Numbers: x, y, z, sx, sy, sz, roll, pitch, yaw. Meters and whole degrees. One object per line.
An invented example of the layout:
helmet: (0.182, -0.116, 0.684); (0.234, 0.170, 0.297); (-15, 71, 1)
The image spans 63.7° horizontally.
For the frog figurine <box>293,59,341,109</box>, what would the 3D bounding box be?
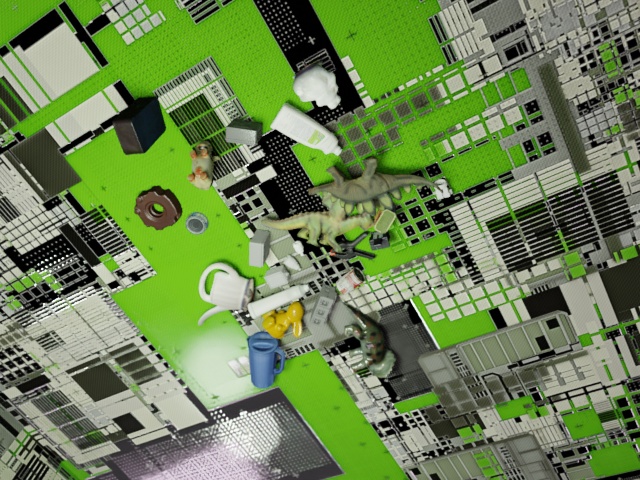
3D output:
frog figurine: (-0.006, -0.490, 1.673); (0.137, 0.123, 0.158); (-33, 99, 2)

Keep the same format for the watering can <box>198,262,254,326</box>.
watering can: (-0.390, 0.239, 2.120); (0.224, 0.106, 0.340); (14, 122, -3)

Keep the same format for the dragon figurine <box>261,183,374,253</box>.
dragon figurine: (0.006, -0.096, 1.911); (0.410, 0.123, 0.240); (19, 102, -5)
